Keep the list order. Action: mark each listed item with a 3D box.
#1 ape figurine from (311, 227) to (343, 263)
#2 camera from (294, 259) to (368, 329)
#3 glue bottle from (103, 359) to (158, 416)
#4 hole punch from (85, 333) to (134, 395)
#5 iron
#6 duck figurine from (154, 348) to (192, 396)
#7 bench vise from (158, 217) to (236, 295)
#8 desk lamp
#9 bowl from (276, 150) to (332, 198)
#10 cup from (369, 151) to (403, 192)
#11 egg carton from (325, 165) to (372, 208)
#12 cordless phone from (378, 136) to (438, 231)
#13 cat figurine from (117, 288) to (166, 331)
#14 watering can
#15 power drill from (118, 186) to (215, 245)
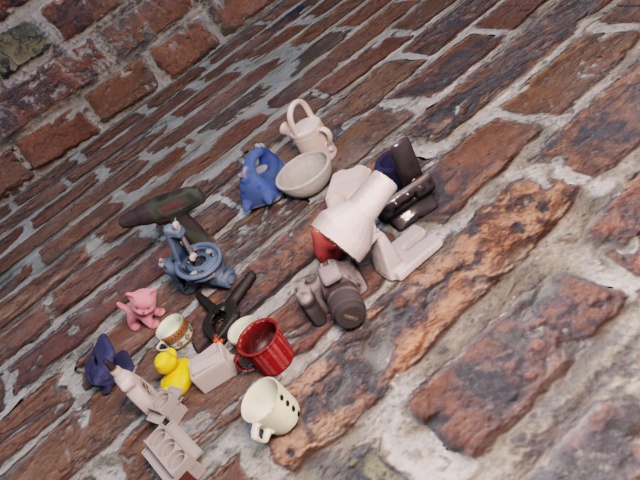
[{"bbox_3d":[0.012,0.005,1.291,0.076,0.092,0.077,-44,36,-17],"label":"ape figurine"},{"bbox_3d":[0.027,0.113,1.136,0.143,0.101,0.136,-29,34,4],"label":"camera"},{"bbox_3d":[-0.381,0.296,1.161,0.037,0.174,0.078,-39,35,-11],"label":"glue bottle"},{"bbox_3d":[-0.505,0.289,1.340,0.101,0.091,0.108,-42,35,-14],"label":"hole punch"},{"bbox_3d":[-0.169,-0.202,1.646,0.118,0.142,0.258,-15,38,23],"label":"iron"},{"bbox_3d":[-0.317,0.277,1.212,0.077,0.086,0.104,-18,37,19],"label":"duck figurine"},{"bbox_3d":[-0.335,0.048,1.393,0.207,0.220,0.121,-16,37,21],"label":"bench vise"},{"bbox_3d":[0.109,-0.019,1.137,0.203,0.214,0.117,-39,35,-10],"label":"desk lamp"},{"bbox_3d":[-0.033,-0.166,1.555,0.167,0.075,0.167,-21,36,16],"label":"bowl"},{"bbox_3d":[0.177,-0.150,1.354,0.118,0.095,0.091,-35,34,-4],"label":"cup"},{"bbox_3d":[0.074,-0.122,1.421,0.107,0.070,0.150,-12,39,26],"label":"egg carton"},{"bbox_3d":[0.168,-0.127,1.251,0.147,0.185,0.094,-37,35,-8],"label":"cordless phone"},{"bbox_3d":[-0.450,0.164,1.429,0.127,0.118,0.067,-12,39,27],"label":"cat figurine"},{"bbox_3d":[-0.042,-0.309,1.635,0.172,0.195,0.101,-11,39,28],"label":"watering can"},{"bbox_3d":[-0.393,-0.039,1.557,0.229,0.209,0.075,-33,34,-1],"label":"power drill"}]
